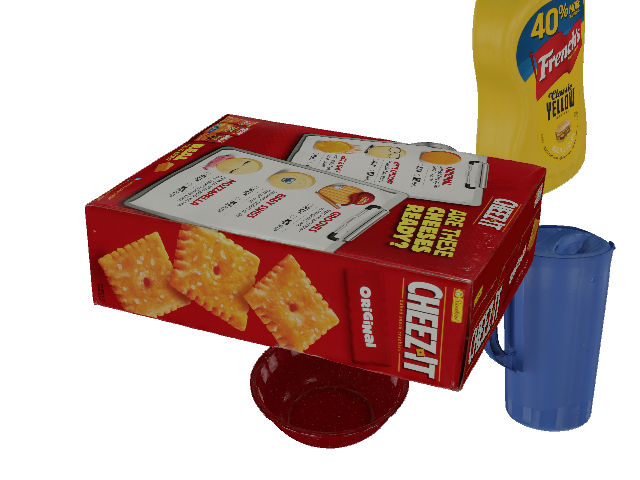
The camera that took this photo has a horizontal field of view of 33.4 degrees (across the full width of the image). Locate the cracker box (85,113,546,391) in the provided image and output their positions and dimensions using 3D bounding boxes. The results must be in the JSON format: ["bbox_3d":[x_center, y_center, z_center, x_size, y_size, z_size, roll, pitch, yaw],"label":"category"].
[{"bbox_3d":[0.003,-0.002,0.604,0.214,0.072,0.164,12,28,20],"label":"cracker box"}]

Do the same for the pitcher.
[{"bbox_3d":[0.279,0.110,1.325,0.149,0.243,0.144,5,18,18],"label":"pitcher"}]

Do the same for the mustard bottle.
[{"bbox_3d":[0.143,-0.129,0.723,0.096,0.191,0.058,-29,35,-35],"label":"mustard bottle"}]

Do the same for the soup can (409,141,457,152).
[{"bbox_3d":[0.124,-0.056,1.254,0.068,0.102,0.068,0,27,0],"label":"soup can"}]

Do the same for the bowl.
[{"bbox_3d":[0.010,0.161,1.094,0.162,0.055,0.162,-2,35,1],"label":"bowl"}]
